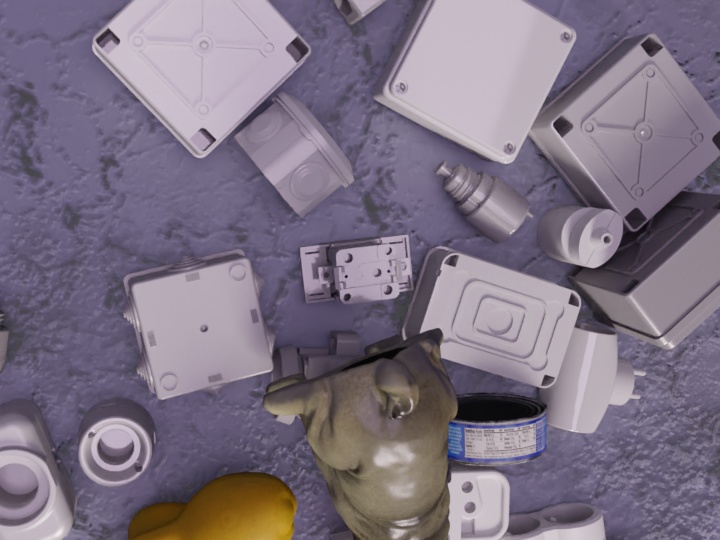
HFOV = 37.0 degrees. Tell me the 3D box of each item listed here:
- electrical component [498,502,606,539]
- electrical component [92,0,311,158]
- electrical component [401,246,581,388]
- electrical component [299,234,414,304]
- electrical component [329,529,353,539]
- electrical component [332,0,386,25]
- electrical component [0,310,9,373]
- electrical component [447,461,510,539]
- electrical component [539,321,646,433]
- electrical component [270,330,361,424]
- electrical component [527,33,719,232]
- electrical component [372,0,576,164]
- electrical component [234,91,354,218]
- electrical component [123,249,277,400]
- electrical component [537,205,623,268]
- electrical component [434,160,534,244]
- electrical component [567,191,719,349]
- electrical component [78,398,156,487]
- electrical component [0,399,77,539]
[{"bbox_3d":[0.123,0.230,0.822,0.138,0.052,0.073,-10,97,-10],"label":"electrical component"},{"bbox_3d":[-0.109,-0.151,0.739,0.109,0.056,0.108,-45,102,-4],"label":"electrical component"},{"bbox_3d":[0.095,0.034,0.796,0.113,0.057,0.078,18,92,-12],"label":"electrical component"},{"bbox_3d":[0.000,0.000,0.771,0.081,0.064,0.042,-8,96,-10],"label":"electrical component"},{"bbox_3d":[0.013,0.230,0.799,0.057,0.058,0.078,-11,97,-7],"label":"electrical component"},{"bbox_3d":[0.002,-0.231,0.758,0.076,0.047,0.083,-38,101,-5],"label":"electrical component"},{"bbox_3d":[-0.262,0.039,0.733,0.043,0.043,0.062,7,93,-12],"label":"electrical component"},{"bbox_3d":[0.057,0.168,0.800,0.095,0.059,0.053,0,95,-11],"label":"electrical component"},{"bbox_3d":[0.183,0.083,0.824,0.079,0.044,0.077,9,97,-18],"label":"electrical component"},{"bbox_3d":[-0.033,0.083,0.776,0.057,0.058,0.078,3,95,-14],"label":"electrical component"},{"bbox_3d":[0.201,-0.102,0.805,0.109,0.056,0.108,-42,101,-5],"label":"electrical component"},{"bbox_3d":[0.082,-0.148,0.777,0.109,0.056,0.108,27,90,-12],"label":"electrical component"},{"bbox_3d":[-0.045,-0.080,0.747,0.051,0.080,0.080,-40,101,0],"label":"electrical component"},{"bbox_3d":[-0.113,0.038,0.757,0.100,0.048,0.099,-14,98,-14],"label":"electrical component"},{"bbox_3d":[0.165,-0.025,0.792,0.043,0.081,0.043,-1,95,-11],"label":"electrical component"},{"bbox_3d":[0.089,-0.053,0.795,0.078,0.040,0.040,36,88,-12],"label":"electrical component"},{"bbox_3d":[0.225,-0.004,0.791,0.109,0.109,0.056,-41,104,-5],"label":"electrical component"},{"bbox_3d":[-0.172,0.122,0.757,0.055,0.047,0.055,-1,95,-11],"label":"electrical component"},{"bbox_3d":[-0.236,0.143,0.740,0.054,0.059,0.095,-22,99,-8],"label":"electrical component"}]
